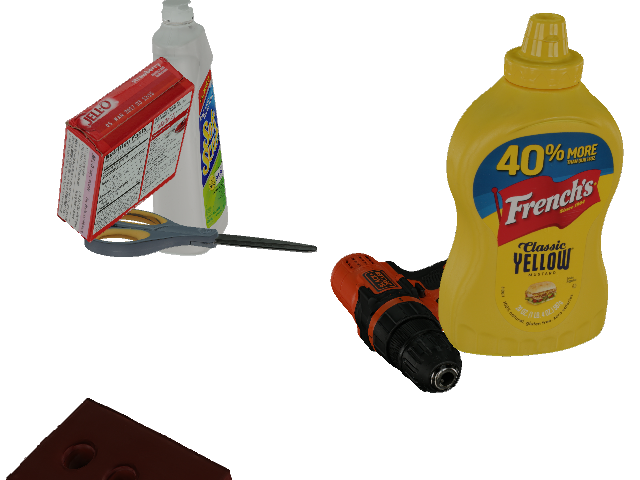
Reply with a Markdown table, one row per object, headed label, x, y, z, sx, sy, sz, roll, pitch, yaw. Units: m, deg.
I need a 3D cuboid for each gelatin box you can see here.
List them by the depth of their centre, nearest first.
| label | x | y | z | sx | sy | sz | roll | pitch | yaw |
| --- | --- | --- | --- | --- | --- | --- | --- | --- | --- |
| gelatin box | -0.110 | -0.050 | 0.595 | 0.073 | 0.030 | 0.089 | -44 | -13 | -34 |

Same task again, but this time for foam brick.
| label | x | y | z | sx | sy | sz | roll | pitch | yaw |
| --- | --- | --- | --- | --- | --- | --- | --- | --- | --- |
| foam brick | -0.078 | 0.112 | 0.436 | 0.078 | 0.051 | 0.052 | 20 | 45 | 25 |

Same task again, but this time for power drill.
| label | x | y | z | sx | sy | sz | roll | pitch | yaw |
| --- | --- | --- | --- | --- | --- | --- | --- | --- | --- |
| power drill | 0.120 | 0.048 | 0.846 | 0.187 | 0.057 | 0.185 | -11 | 28 | -18 |

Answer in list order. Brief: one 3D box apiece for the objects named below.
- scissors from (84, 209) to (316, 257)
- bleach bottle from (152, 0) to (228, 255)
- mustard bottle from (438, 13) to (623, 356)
| label | x | y | z | sx | sy | sz | roll | pitch | yaw |
| --- | --- | --- | --- | --- | --- | --- | --- | --- | --- |
| scissors | -0.112 | 0.003 | 0.912 | 0.202 | 0.016 | 0.096 | 12 | 23 | 14 |
| bleach bottle | -0.140 | -0.117 | 1.091 | 0.068 | 0.251 | 0.102 | 5 | 27 | 13 |
| mustard bottle | 0.118 | -0.030 | 0.593 | 0.096 | 0.192 | 0.058 | -4 | 26 | -7 |
